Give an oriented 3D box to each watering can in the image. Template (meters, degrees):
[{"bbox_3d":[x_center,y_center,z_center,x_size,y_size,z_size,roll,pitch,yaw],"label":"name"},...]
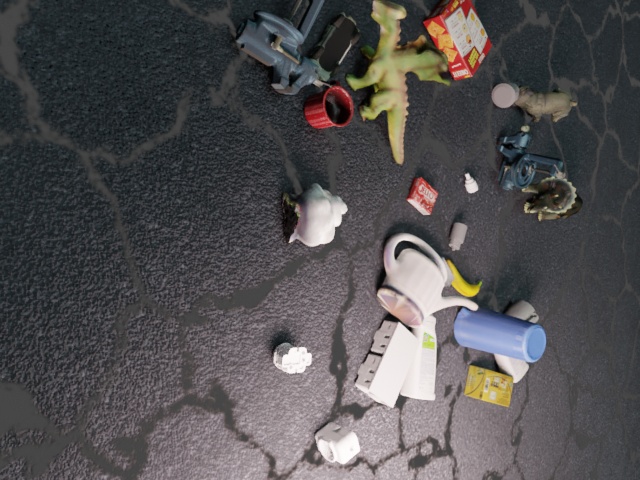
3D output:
[{"bbox_3d":[0.284,0.140,1.383,0.345,0.103,0.228,44,62,-14],"label":"watering can"}]

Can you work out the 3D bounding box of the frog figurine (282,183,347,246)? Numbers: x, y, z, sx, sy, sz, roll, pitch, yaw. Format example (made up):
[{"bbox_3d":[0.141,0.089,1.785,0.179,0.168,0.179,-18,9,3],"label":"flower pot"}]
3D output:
[{"bbox_3d":[0.004,-0.059,1.163,0.160,0.121,0.139,-7,75,-28],"label":"frog figurine"}]

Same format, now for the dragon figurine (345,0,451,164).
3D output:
[{"bbox_3d":[0.206,-0.386,1.262,0.124,0.242,0.405,-44,114,-36],"label":"dragon figurine"}]
